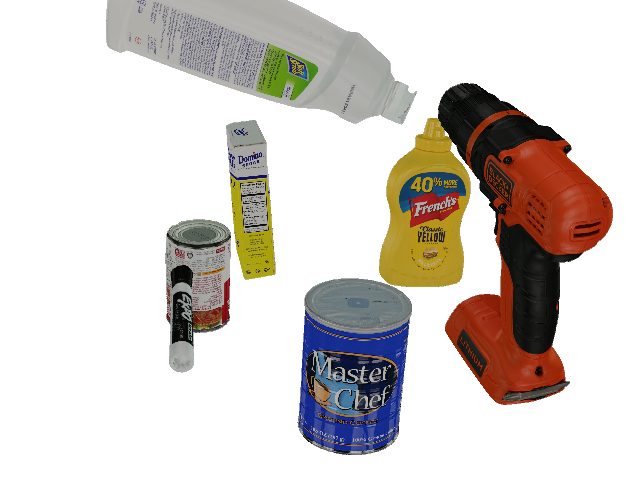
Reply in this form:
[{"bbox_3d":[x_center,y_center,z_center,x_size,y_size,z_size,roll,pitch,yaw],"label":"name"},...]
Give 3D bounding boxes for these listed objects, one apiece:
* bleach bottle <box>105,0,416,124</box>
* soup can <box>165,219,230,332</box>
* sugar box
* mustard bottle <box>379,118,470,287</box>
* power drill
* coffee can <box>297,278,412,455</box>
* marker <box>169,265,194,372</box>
[{"bbox_3d":[-0.045,-0.152,0.858,0.251,0.068,0.103,24,-31,1],"label":"bleach bottle"},{"bbox_3d":[-0.129,0.037,1.128,0.068,0.102,0.068,3,24,-1],"label":"soup can"},{"bbox_3d":[-0.087,-0.051,1.317,0.048,0.176,0.093,-9,24,-8],"label":"sugar box"},{"bbox_3d":[0.122,-0.044,1.218,0.096,0.192,0.058,0,17,-12],"label":"mustard bottle"},{"bbox_3d":[0.125,0.003,0.730,0.057,0.188,0.184,-11,35,-14],"label":"power drill"},{"bbox_3d":[0.032,0.121,1.039,0.103,0.140,0.103,3,24,-1],"label":"coffee can"},{"bbox_3d":[-0.110,0.058,0.846,0.020,0.020,0.121,0,34,-7],"label":"marker"}]
